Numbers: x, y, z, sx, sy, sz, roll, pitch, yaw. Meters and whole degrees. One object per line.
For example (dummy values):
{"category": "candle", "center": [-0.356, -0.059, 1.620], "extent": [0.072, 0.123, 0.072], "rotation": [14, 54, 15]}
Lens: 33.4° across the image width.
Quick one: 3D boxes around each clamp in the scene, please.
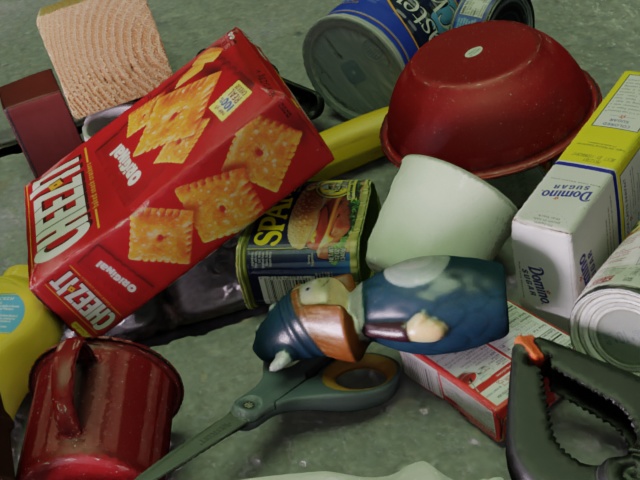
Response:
{"category": "clamp", "center": [-0.078, -0.144, 0.936], "extent": [0.120, 0.039, 0.172], "rotation": [13, 13, -27]}
{"category": "clamp", "center": [0.147, 0.131, 0.522], "extent": [0.164, 0.036, 0.210], "rotation": [-28, 49, -16]}

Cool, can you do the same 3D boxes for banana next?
{"category": "banana", "center": [0.012, -0.071, 0.832], "extent": [0.197, 0.037, 0.070], "rotation": [-24, -5, -9]}

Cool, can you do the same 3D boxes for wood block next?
{"category": "wood block", "center": [-0.197, -0.177, 0.962], "extent": [0.090, 0.090, 0.206], "rotation": [-21, 18, -8]}

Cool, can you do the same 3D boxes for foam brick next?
{"category": "foam brick", "center": [-0.243, -0.102, 0.942], "extent": [0.051, 0.078, 0.053], "rotation": [-23, 37, -8]}

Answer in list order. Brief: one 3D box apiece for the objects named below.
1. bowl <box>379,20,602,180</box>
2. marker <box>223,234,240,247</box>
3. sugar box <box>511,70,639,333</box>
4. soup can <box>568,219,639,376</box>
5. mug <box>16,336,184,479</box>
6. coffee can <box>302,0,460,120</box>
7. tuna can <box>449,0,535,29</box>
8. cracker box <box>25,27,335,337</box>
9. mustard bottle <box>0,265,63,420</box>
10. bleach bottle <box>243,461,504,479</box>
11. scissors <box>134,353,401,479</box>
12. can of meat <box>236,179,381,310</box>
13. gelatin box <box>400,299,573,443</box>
{"category": "bowl", "center": [0.115, -0.110, 0.757], "extent": [0.162, 0.055, 0.162], "rotation": [-13, 36, 9]}
{"category": "marker", "center": [-0.070, -0.038, 0.848], "extent": [0.020, 0.020, 0.121], "rotation": [-10, 37, 6]}
{"category": "sugar box", "center": [0.181, -0.024, 0.683], "extent": [0.048, 0.093, 0.176], "rotation": [16, 46, 35]}
{"category": "soup can", "center": [0.193, 0.032, 0.612], "extent": [0.069, 0.068, 0.102], "rotation": [13, 34, 32]}
{"category": "mug", "center": [-0.128, 0.107, 0.603], "extent": [0.093, 0.117, 0.081], "rotation": [-4, 42, 2]}
{"category": "coffee can", "center": [0.066, -0.177, 0.913], "extent": [0.103, 0.103, 0.140], "rotation": [16, 46, 34]}
{"category": "tuna can", "center": [0.144, -0.171, 0.893], "extent": [0.034, 0.086, 0.086], "rotation": [21, 49, 36]}
{"category": "cracker box", "center": [-0.110, -0.048, 0.766], "extent": [0.214, 0.072, 0.164], "rotation": [-36, 31, 5]}
{"category": "mustard bottle", "center": [-0.226, 0.079, 0.715], "extent": [0.096, 0.058, 0.191], "rotation": [-13, 35, 25]}
{"category": "bleach bottle", "center": [-0.027, 0.159, 0.543], "extent": [0.250, 0.068, 0.102], "rotation": [-14, 39, -3]}
{"category": "scissors", "center": [-0.020, 0.101, 0.613], "extent": [0.096, 0.016, 0.201], "rotation": [13, 29, 20]}
{"category": "can of meat", "center": [-0.005, 0.001, 0.746], "extent": [0.084, 0.057, 0.102], "rotation": [-1, 39, 14]}
{"category": "gelatin box", "center": [0.103, 0.072, 0.638], "extent": [0.073, 0.030, 0.089], "rotation": [-31, 39, -23]}
